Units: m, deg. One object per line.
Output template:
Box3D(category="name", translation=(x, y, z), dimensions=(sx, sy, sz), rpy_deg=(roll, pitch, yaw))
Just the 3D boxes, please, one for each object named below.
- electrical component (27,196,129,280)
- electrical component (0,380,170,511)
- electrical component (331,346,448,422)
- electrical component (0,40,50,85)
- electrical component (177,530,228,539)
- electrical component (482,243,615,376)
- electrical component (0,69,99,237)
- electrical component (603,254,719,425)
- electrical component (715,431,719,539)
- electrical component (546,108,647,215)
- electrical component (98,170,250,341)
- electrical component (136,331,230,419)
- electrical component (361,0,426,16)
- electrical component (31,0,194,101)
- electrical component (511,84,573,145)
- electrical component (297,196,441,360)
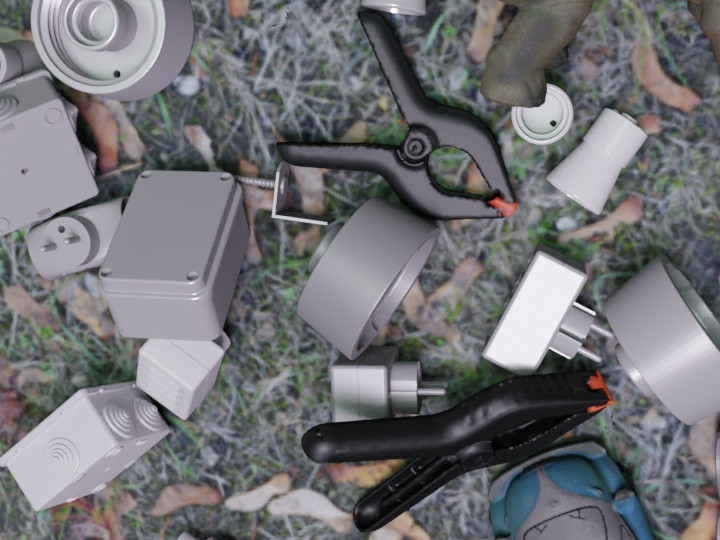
Box3D(category="electrical component", translation=(-0.203, -0.021, 0.776), dimensions=(0.077, 0.079, 0.043), rpy_deg=(-17, 93, 12))
Box3D(category="electrical component", translation=(-0.199, 0.128, 0.790), dimensions=(0.100, 0.100, 0.048), rpy_deg=(-39, 78, 13))
Box3D(category="electrical component", translation=(0.023, 0.083, 0.760), dimensions=(0.077, 0.066, 0.047), rpy_deg=(-1, 98, 10))
Box3D(category="electrical component", translation=(-0.258, -0.146, 0.774), dimensions=(0.044, 0.065, 0.044), rpy_deg=(1, 97, 8))
Box3D(category="electrical component", translation=(-0.113, 0.223, 0.817), dimensions=(0.062, 0.043, 0.043), rpy_deg=(34, 103, 5))
Box3D(category="electrical component", translation=(0.137, 0.037, 0.743), dimensions=(0.076, 0.047, 0.083), rpy_deg=(28, 102, 5))
Box3D(category="electrical component", translation=(-0.240, -0.079, 0.754), dimensions=(0.100, 0.048, 0.099), rpy_deg=(-26, 132, -15))
Box3D(category="electrical component", translation=(0.203, 0.050, 0.705), dimensions=(0.060, 0.108, 0.108), rpy_deg=(-37, 91, 19))
Box3D(category="electrical component", translation=(0.264, 0.168, 0.669), dimensions=(0.060, 0.186, 0.105), rpy_deg=(-2, 98, 10))
Box3D(category="electrical component", translation=(0.162, -0.076, 0.725), dimensions=(0.044, 0.044, 0.065), rpy_deg=(36, 98, 3))
Box3D(category="electrical component", translation=(-0.126, -0.012, 0.743), dimensions=(0.078, 0.113, 0.057), rpy_deg=(2, 138, 10))
Box3D(category="electrical component", translation=(-0.120, 0.057, 0.782), dimensions=(0.047, 0.083, 0.075), rpy_deg=(36, 65, 3))
Box3D(category="electrical component", translation=(0.027, -0.203, 0.726), dimensions=(0.045, 0.045, 0.055), rpy_deg=(10, 100, 8))
Box3D(category="electrical component", translation=(-0.178, -0.173, 0.758), dimensions=(0.108, 0.060, 0.108), rpy_deg=(1, 99, 9))
Box3D(category="electrical component", translation=(0.123, -0.105, 0.724), dimensions=(0.040, 0.046, 0.040), rpy_deg=(1, 99, 10))
Box3D(category="electrical component", translation=(0.000, 0.000, 0.733), dimensions=(0.060, 0.108, 0.108), rpy_deg=(34, 103, 9))
